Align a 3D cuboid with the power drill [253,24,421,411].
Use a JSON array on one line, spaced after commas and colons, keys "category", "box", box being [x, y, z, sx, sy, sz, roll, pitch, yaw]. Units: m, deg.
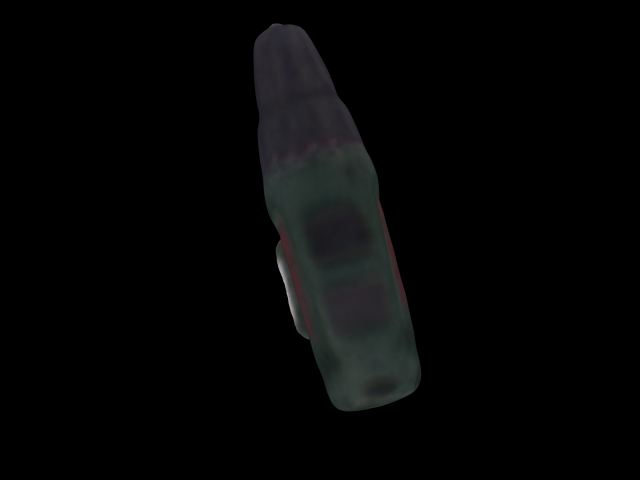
[{"category": "power drill", "box": [0.004, 0.001, 0.400, 0.075, 0.208, 0.229, -17, 74, -4]}]
